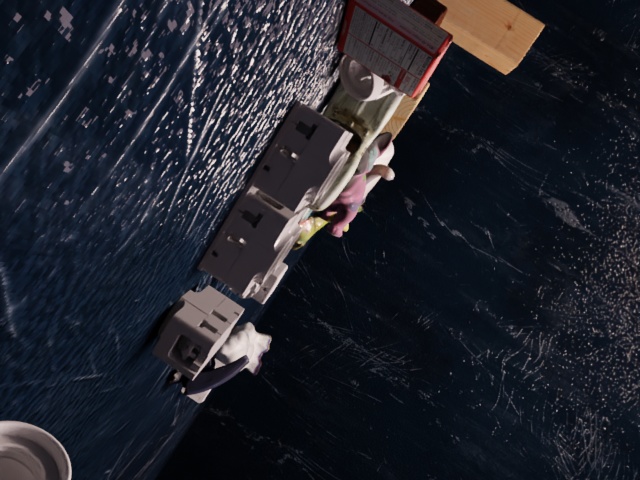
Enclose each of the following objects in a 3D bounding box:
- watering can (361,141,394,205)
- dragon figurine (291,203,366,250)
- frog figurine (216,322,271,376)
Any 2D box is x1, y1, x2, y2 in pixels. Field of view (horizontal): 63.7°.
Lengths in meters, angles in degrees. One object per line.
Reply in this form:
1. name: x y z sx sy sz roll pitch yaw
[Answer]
1. watering can: 0.098 -0.163 1.143 0.220 0.104 0.356 -59 -167 33
2. dragon figurine: 0.004 -0.070 1.387 0.241 0.122 0.412 -40 180 10
3. frog figurine: -0.213 0.268 1.283 0.136 0.125 0.158 -49 144 13
